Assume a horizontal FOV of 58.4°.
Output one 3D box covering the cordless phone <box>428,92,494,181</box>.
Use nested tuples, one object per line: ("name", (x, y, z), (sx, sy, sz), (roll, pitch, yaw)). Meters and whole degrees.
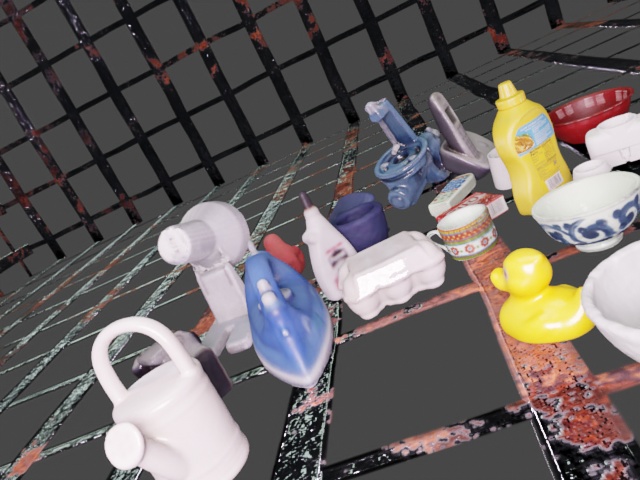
("cordless phone", (0.274, -0.214, 1.121), (0.094, 0.185, 0.148), (-17, 19, 30))

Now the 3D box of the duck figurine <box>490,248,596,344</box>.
("duck figurine", (0.216, 0.048, 0.565), (0.078, 0.086, 0.104), (-38, 19, -34))

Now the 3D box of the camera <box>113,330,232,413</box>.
("camera", (-0.216, 0.192, 0.768), (0.142, 0.101, 0.137), (-9, 24, 47))

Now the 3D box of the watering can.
("watering can", (-0.159, 0.167, 0.585), (0.101, 0.194, 0.172), (-30, 16, -10))

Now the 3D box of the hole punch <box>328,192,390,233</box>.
("hole punch", (0.057, -0.028, 1.049), (0.101, 0.091, 0.108), (-37, 19, -33))

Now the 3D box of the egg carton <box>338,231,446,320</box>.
("egg carton", (0.097, 0.045, 0.794), (0.150, 0.069, 0.107), (-26, 16, 1))

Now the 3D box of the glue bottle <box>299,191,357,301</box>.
("glue bottle", (0.008, 0.003, 0.877), (0.078, 0.173, 0.037), (-36, 19, -31))

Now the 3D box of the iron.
("iron", (-0.059, 0.086, 0.779), (0.118, 0.141, 0.258), (-28, 16, -4))

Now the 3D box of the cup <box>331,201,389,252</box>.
("cup", (0.070, -0.004, 0.946), (0.092, 0.095, 0.117), (-32, 17, -17))

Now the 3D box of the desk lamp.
("desk lamp", (-0.172, 0.053, 0.932), (0.117, 0.214, 0.203), (-22, 17, 14))

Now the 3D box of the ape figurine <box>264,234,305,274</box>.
("ape figurine", (-0.074, 0.029, 1.074), (0.078, 0.092, 0.076), (-27, 16, -3))

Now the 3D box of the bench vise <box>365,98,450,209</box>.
("bench vise", (0.166, -0.195, 1.168), (0.121, 0.220, 0.208), (-17, 18, 29))

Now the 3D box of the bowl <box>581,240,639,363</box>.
("bowl", (0.296, 0.055, 0.438), (0.167, 0.075, 0.167), (-24, 16, 8))
